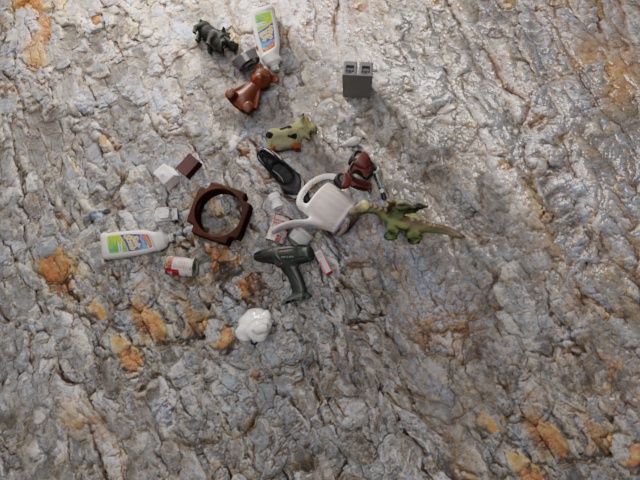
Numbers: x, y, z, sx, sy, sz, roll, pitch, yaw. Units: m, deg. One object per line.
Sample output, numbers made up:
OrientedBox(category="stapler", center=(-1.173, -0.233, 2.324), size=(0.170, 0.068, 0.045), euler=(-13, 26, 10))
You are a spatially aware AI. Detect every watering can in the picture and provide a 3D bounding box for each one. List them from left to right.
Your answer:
OrientedBox(category="watering can", center=(0.005, -0.090, 1.793), size=(0.225, 0.102, 0.354), euler=(35, 61, 8))

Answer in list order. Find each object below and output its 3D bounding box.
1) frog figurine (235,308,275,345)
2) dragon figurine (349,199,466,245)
OrientedBox(category="frog figurine", center=(-0.223, 0.289, 1.727), size=(0.137, 0.158, 0.124), euler=(-29, 79, -2))
OrientedBox(category="dragon figurine", center=(0.304, -0.073, 1.734), size=(0.410, 0.240, 0.123), euler=(7, 77, 6))
